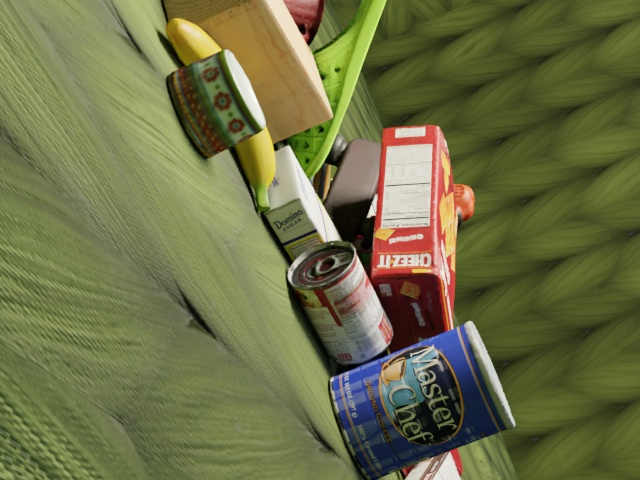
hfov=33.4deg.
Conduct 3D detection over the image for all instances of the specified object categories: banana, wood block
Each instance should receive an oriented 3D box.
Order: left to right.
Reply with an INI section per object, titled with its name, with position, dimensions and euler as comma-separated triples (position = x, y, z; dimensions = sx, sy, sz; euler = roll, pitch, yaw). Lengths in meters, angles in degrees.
[banana]
position = -0.081, -0.121, 0.951
dimensions = 0.069, 0.037, 0.197
euler = -100, 164, -59
[wood block]
position = -0.069, -0.187, 1.027
dimensions = 0.206, 0.090, 0.091
euler = 54, 16, -59

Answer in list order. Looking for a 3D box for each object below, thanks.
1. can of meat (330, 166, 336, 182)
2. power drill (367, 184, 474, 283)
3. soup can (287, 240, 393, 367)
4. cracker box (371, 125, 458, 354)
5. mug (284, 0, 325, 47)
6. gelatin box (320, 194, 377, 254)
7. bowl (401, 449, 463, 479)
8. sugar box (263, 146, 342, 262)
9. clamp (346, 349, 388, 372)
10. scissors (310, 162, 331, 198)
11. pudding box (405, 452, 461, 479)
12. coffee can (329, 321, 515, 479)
[can of meat]
position = 0.020, -0.077, 1.412
dimensions = 0.084, 0.057, 0.102
euler = 57, 12, -38
[power drill]
position = 0.091, 0.001, 1.285
dimensions = 0.057, 0.184, 0.187
euler = 78, 16, -47
[soup can]
position = 0.021, 0.060, 0.998
dimensions = 0.068, 0.068, 0.102
euler = -99, 164, -59
[cracker box]
position = 0.105, 0.010, 1.122
dimensions = 0.164, 0.072, 0.213
euler = 73, 17, -46
[mug]
position = -0.049, -0.250, 1.164
dimensions = 0.081, 0.093, 0.117
euler = 8, 42, -28
[gelatin box]
position = 0.038, -0.017, 1.245
dimensions = 0.073, 0.089, 0.030
euler = -105, -166, -44
[bowl]
position = 0.120, 0.231, 1.218
dimensions = 0.162, 0.055, 0.162
euler = -24, 90, -81
[sugar box]
position = -0.007, 0.001, 1.065
dimensions = 0.176, 0.048, 0.093
euler = 57, 12, -37
[clamp]
position = 0.049, 0.118, 1.131
dimensions = 0.164, 0.036, 0.210
euler = 57, 11, -46
[scissors]
position = -0.001, -0.130, 1.279
dimensions = 0.096, 0.016, 0.202
euler = -48, 142, -67
[pudding box]
position = 0.128, 0.287, 1.106
dimensions = 0.113, 0.039, 0.090
euler = 69, 24, -4
[coffee can]
position = 0.092, 0.146, 0.968
dimensions = 0.102, 0.140, 0.103
euler = -23, 90, -81
